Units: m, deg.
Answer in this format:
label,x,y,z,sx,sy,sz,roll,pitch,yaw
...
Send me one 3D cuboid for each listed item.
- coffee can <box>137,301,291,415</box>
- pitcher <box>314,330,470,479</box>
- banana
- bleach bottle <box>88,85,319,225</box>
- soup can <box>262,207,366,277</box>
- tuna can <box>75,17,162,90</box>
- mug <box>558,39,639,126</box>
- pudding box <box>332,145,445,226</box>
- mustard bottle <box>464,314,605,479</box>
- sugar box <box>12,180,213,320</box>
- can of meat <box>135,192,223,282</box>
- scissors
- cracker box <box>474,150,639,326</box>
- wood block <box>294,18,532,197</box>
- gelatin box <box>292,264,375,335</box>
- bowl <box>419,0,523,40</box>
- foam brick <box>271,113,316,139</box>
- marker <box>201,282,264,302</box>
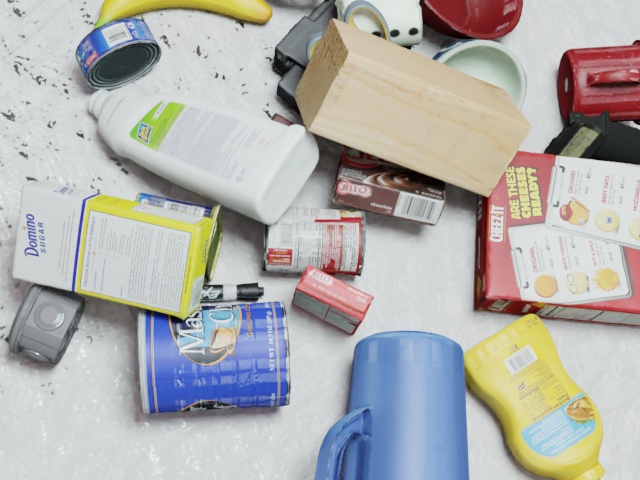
label,x,y,z,sx,sy,sz,roll,pitch,yaw
coffee can,-0.102,0.113,1.030,0.140,0.103,0.103,-2,74,-6
pitcher,0.073,0.211,1.002,0.145,0.149,0.243,0,70,7
banana,-0.153,-0.261,1.171,0.197,0.037,0.069,-8,83,-7
bleach bottle,-0.130,-0.106,1.080,0.251,0.068,0.102,25,73,27
soup can,-0.007,0.001,1.090,0.102,0.068,0.068,3,74,-4
tuna can,-0.212,-0.195,1.120,0.086,0.086,0.034,-25,76,-12
mug,0.307,-0.168,1.147,0.081,0.117,0.093,-3,93,-1
pudding box,0.073,-0.063,1.110,0.113,0.039,0.090,15,36,-3
mustard bottle,0.226,0.176,1.065,0.096,0.058,0.192,-28,78,-17
sugar box,-0.195,0.008,0.997,0.176,0.048,0.093,14,105,11
can of meat,-0.144,-0.004,1.062,0.084,0.102,0.057,12,70,1
scissors,0.049,-0.151,1.102,0.096,0.201,0.016,-17,36,3
cracker box,0.273,0.001,1.115,0.213,0.072,0.164,6,72,-3
wood block,0.090,-0.129,1.057,0.205,0.091,0.090,18,117,-22
gelatin box,0.012,0.060,1.063,0.073,0.089,0.030,27,75,3
bowl,0.145,-0.280,1.176,0.161,0.055,0.162,13,63,-27
foam brick,-0.046,-0.081,1.119,0.051,0.053,0.078,30,75,4
marker,-0.117,0.054,1.090,0.121,0.020,0.020,-2,74,-5
